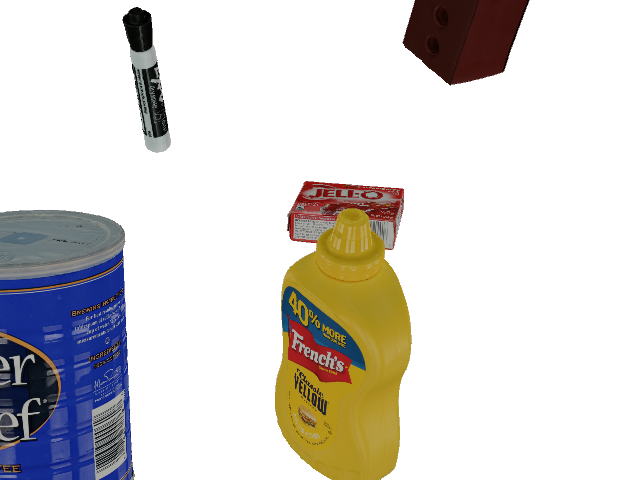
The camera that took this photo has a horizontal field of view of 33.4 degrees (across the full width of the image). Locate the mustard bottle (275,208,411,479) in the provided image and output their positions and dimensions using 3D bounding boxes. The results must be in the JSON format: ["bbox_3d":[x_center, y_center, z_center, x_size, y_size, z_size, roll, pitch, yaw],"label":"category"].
[{"bbox_3d":[0.014,0.062,0.674,0.058,0.192,0.096,-23,44,-32],"label":"mustard bottle"}]

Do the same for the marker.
[{"bbox_3d":[-0.120,-0.111,0.742,0.020,0.020,0.121,0,-41,1],"label":"marker"}]

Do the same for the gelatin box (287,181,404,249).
[{"bbox_3d":[0.022,-0.023,0.894,0.089,0.030,0.073,5,24,8],"label":"gelatin box"}]

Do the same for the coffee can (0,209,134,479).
[{"bbox_3d":[-0.151,0.064,0.555,0.103,0.140,0.103,0,16,0],"label":"coffee can"}]

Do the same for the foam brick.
[{"bbox_3d":[0.095,-0.148,0.685,0.051,0.078,0.053,-21,53,-32],"label":"foam brick"}]
